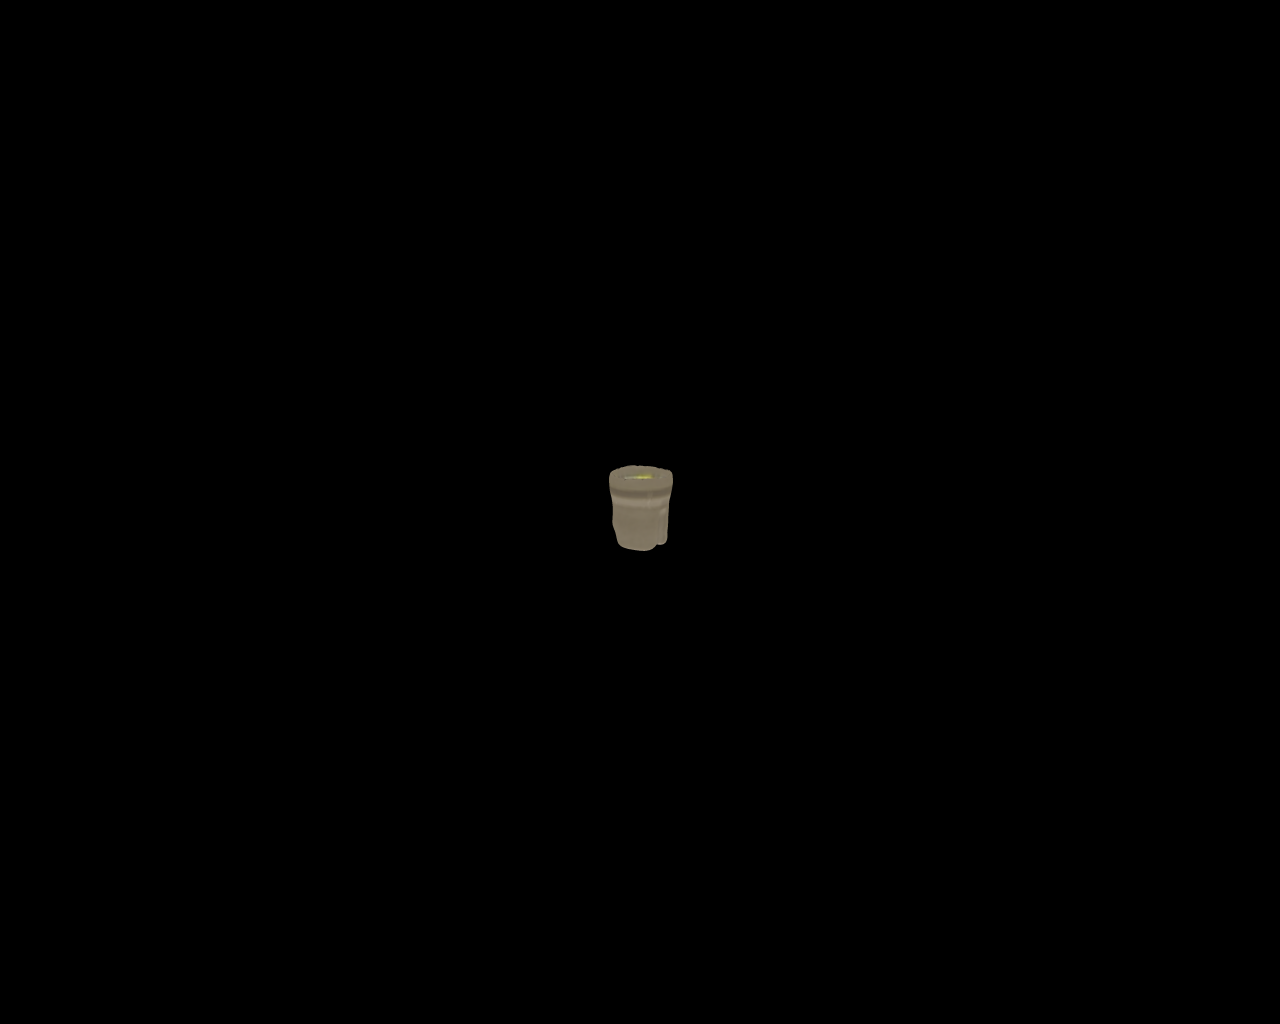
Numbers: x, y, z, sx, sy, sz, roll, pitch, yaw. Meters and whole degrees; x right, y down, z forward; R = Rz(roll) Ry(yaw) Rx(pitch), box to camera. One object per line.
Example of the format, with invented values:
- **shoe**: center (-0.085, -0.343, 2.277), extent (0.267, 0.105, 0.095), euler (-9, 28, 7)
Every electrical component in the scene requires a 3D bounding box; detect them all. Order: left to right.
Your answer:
- **electrical component**: center (0.001, -0.003, 0.650), extent (0.040, 0.046, 0.040), euler (0, 14, 0)
